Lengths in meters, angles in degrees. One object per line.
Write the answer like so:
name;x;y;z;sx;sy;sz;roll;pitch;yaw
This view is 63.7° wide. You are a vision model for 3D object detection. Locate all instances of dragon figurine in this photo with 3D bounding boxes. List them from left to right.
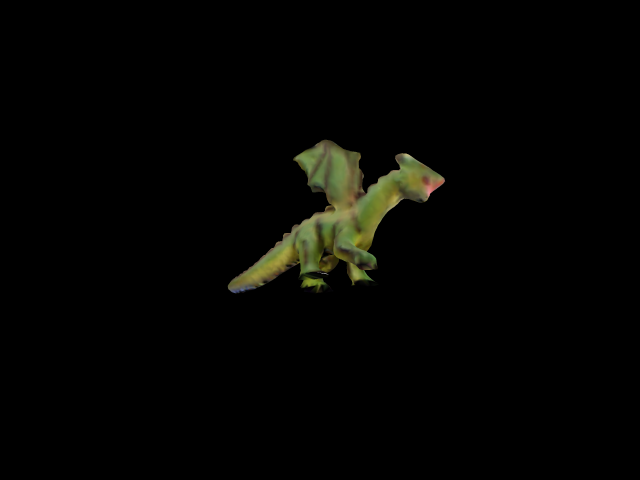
dragon figurine;0.003;-0.043;0.850;0.408;0.246;0.121;-8;-18;29
